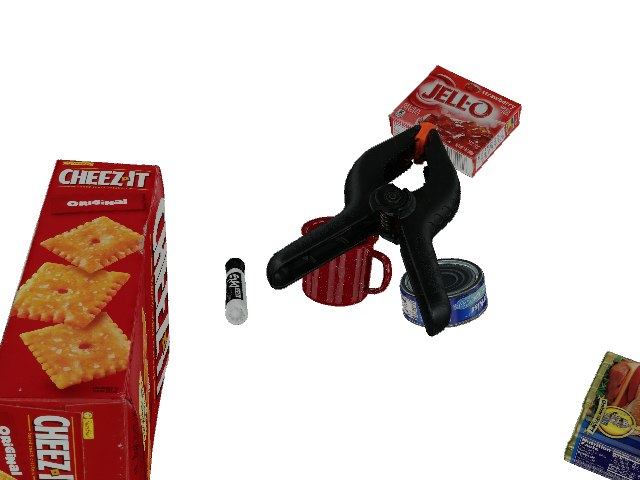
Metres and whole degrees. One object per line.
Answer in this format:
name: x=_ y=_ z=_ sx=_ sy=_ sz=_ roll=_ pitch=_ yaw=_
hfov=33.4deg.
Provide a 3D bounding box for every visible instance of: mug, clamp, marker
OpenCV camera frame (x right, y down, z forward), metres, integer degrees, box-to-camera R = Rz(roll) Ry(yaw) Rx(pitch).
mug: x=0.031 y=0.029 z=1.274 sx=0.117 sy=0.081 sz=0.093 roll=15 pitch=26 yaw=22
clamp: x=0.037 y=-0.015 z=0.714 sx=0.120 sy=0.171 sz=0.039 roll=13 pitch=-42 yaw=3
marker: x=-0.076 y=0.043 z=0.955 sx=0.020 sy=0.020 sz=0.121 roll=0 pitch=19 yaw=-5

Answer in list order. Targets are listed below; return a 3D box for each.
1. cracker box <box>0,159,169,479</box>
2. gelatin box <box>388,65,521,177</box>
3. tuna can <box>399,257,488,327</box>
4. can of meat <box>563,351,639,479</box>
cracker box: x=-0.125 y=0.077 z=0.594 sx=0.072 sy=0.164 sz=0.213 roll=2 pitch=33 yaw=-4
gelatin box: x=0.115 y=-0.104 z=0.917 sx=0.089 sy=0.073 sz=0.030 roll=32 pitch=-26 yaw=25
tuna can: x=0.122 y=0.051 z=1.061 sx=0.086 sy=0.034 sz=0.086 roll=-9 pitch=25 yaw=4
can of meat: x=0.237 y=0.137 z=0.793 sx=0.084 sy=0.057 sz=0.102 roll=20 pitch=41 yaw=20
